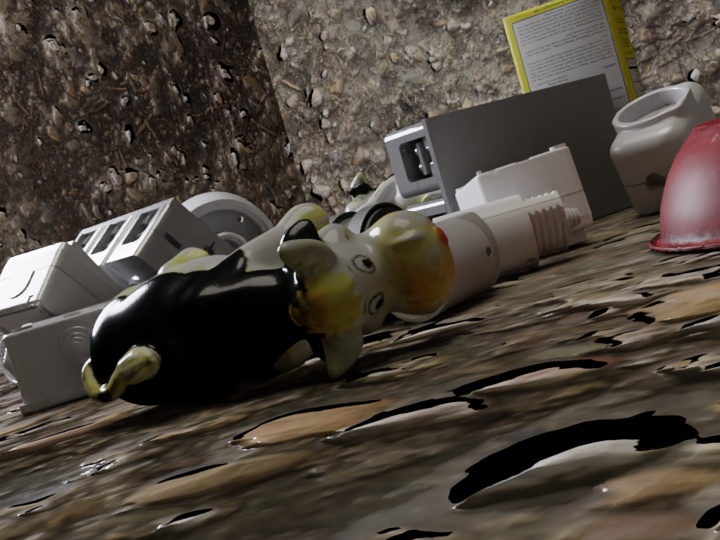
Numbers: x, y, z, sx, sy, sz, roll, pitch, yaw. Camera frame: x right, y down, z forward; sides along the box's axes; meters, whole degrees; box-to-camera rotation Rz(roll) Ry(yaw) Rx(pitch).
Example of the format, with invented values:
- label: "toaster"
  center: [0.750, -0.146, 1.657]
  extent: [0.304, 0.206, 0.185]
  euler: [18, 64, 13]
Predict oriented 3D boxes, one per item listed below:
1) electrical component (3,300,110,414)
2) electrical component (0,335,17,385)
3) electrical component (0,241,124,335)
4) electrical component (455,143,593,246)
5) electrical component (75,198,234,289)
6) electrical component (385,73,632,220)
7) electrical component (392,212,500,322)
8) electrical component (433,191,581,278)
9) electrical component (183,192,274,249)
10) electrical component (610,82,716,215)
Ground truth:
- label: "electrical component"
  center: [-0.163, 0.046, 0.662]
  extent: [0.100, 0.048, 0.100]
  euler: [-17, 4, -3]
- label: "electrical component"
  center: [-0.248, 0.064, 0.828]
  extent: [0.040, 0.040, 0.046]
  euler: [-12, 0, 42]
- label: "electrical component"
  center: [-0.201, 0.030, 0.754]
  extent: [0.062, 0.096, 0.061]
  euler: [-13, 47, 32]
- label: "electrical component"
  center: [0.105, -0.037, 0.700]
  extent: [0.062, 0.061, 0.096]
  euler: [-19, -3, -6]
- label: "electrical component"
  center: [-0.162, 0.009, 0.821]
  extent: [0.150, 0.089, 0.061]
  euler: [-12, 43, 50]
- label: "electrical component"
  center: [0.116, -0.075, 0.816]
  extent: [0.186, 0.105, 0.060]
  euler: [-19, 5, -33]
- label: "electrical component"
  center: [0.046, -0.004, 0.558]
  extent: [0.043, 0.043, 0.081]
  euler: [-13, 5, 35]
- label: "electrical component"
  center: [0.087, -0.020, 0.618]
  extent: [0.081, 0.043, 0.043]
  euler: [-16, 4, 0]
- label: "electrical component"
  center: [-0.122, -0.015, 0.956]
  extent: [0.108, 0.108, 0.060]
  euler: [-17, 10, -14]
- label: "electrical component"
  center: [0.214, -0.089, 0.751]
  extent: [0.054, 0.059, 0.095]
  euler: [-15, 23, 36]
